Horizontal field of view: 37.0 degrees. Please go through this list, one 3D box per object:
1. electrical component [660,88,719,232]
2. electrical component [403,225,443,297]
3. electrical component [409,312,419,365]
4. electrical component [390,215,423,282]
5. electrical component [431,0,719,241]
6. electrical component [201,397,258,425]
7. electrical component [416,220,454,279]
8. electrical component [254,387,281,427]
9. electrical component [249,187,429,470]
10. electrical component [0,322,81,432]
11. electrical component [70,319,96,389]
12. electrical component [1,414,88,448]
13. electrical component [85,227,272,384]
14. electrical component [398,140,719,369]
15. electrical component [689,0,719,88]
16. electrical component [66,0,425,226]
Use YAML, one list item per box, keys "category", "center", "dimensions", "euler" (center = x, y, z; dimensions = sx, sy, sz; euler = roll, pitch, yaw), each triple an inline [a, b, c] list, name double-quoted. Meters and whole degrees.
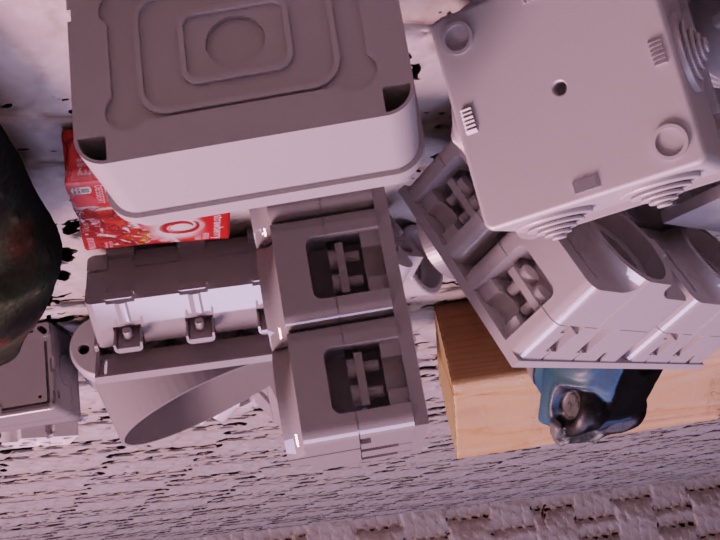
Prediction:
- category: "electrical component"
  center: [0.221, -0.073, 0.501]
  dimensions: [0.089, 0.061, 0.150]
  euler: [5, 158, -37]
- category: "electrical component"
  center: [0.017, 0.001, 0.663]
  dimensions: [0.055, 0.045, 0.045]
  euler: [-19, 160, 31]
- category: "electrical component"
  center: [0.021, 0.062, 0.823]
  dimensions: [0.047, 0.065, 0.076]
  euler: [-4, 162, -15]
- category: "electrical component"
  center: [0.000, 0.000, 0.614]
  dimensions: [0.048, 0.066, 0.055]
  euler: [5, 125, -37]
- category: "electrical component"
  center: [0.081, -0.065, 0.401]
  dimensions: [0.100, 0.099, 0.048]
  euler: [-18, 173, 27]
- category: "electrical component"
  center: [-0.109, 0.095, 0.866]
  dimensions: [0.079, 0.043, 0.077]
  euler: [-47, 153, 7]
- category: "electrical component"
  center: [0.077, -0.013, 0.635]
  dimensions: [0.074, 0.052, 0.138]
  euler: [-22, 158, 37]
- category: "electrical component"
  center: [-0.045, 0.088, 0.824]
  dimensions: [0.054, 0.059, 0.095]
  euler: [-39, 154, -21]
- category: "electrical component"
  center: [-0.014, 0.012, 0.506]
  dimensions: [0.062, 0.150, 0.089]
  euler: [-10, 163, -2]
- category: "electrical component"
  center: [-0.248, 0.079, 0.749]
  dimensions: [0.096, 0.061, 0.061]
  euler: [-10, 163, 3]
- category: "electrical component"
  center: [-0.177, 0.059, 0.752]
  dimensions: [0.045, 0.045, 0.055]
  euler: [-7, 162, -6]
- category: "electrical component"
  center: [-0.251, 0.109, 0.852]
  dimensions: [0.066, 0.055, 0.048]
  euler: [1, 160, -28]
- category: "electrical component"
  center: [-0.093, 0.018, 0.620]
  dimensions: [0.121, 0.078, 0.063]
  euler: [-7, 133, -4]
- category: "electrical component"
  center: [0.121, -0.011, 0.542]
  dimensions: [0.186, 0.105, 0.060]
  euler: [6, 135, -48]
- category: "electrical component"
  center: [0.147, -0.093, 0.429]
  dimensions: [0.048, 0.048, 0.062]
  euler: [-1, 164, -23]
- category: "electrical component"
  center: [-0.038, -0.065, 0.374]
  dimensions: [0.113, 0.078, 0.057]
  euler: [-9, 160, 2]
